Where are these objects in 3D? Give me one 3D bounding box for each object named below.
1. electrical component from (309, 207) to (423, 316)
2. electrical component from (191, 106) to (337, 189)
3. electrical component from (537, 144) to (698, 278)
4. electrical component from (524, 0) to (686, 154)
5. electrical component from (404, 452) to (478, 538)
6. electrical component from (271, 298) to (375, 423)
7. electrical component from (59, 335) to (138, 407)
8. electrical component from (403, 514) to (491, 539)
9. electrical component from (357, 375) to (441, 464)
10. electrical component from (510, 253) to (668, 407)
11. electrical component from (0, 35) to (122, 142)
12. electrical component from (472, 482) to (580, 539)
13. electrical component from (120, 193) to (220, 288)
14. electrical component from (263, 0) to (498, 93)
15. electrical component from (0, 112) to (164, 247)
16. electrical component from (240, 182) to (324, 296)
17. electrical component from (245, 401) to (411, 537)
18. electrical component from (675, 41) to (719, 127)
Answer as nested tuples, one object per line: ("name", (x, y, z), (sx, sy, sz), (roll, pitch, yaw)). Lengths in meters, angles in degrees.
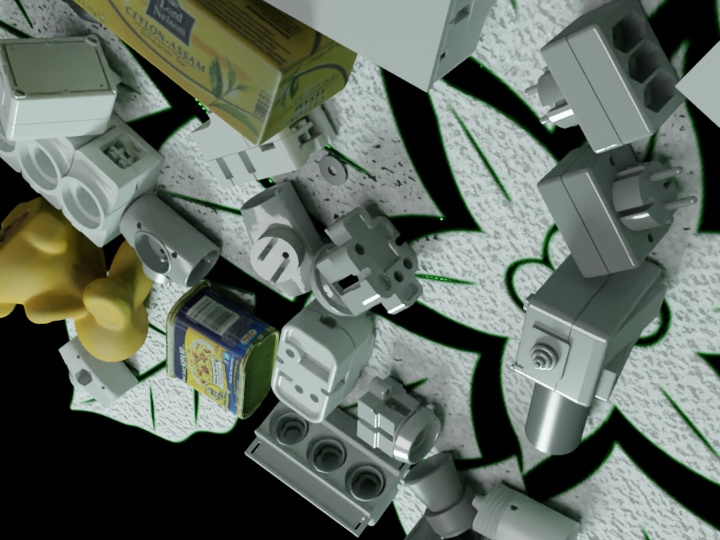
("electrical component", (0.000, 0.000, 0.776), (0.078, 0.058, 0.057), (53, 138, -6))
("electrical component", (-0.071, -0.100, 0.763), (0.089, 0.050, 0.055), (-8, 117, 46))
("electrical component", (0.154, -0.040, 0.610), (0.077, 0.047, 0.065), (-15, 110, 48))
("electrical component", (0.124, -0.101, 0.588), (0.077, 0.047, 0.065), (-17, 109, 48))
("electrical component", (0.068, 0.182, 0.871), (0.045, 0.045, 0.055), (-24, 100, 49))
("electrical component", (-0.028, 0.067, 0.855), (0.054, 0.059, 0.095), (33, 139, 17))
("electrical component", (-0.281, 0.105, 1.128), (0.077, 0.043, 0.079), (53, 140, -6))
("electrical component", (0.061, 0.260, 0.884), (0.079, 0.121, 0.063), (24, 137, 27))
("electrical component", (0.031, 0.123, 0.859), (0.055, 0.048, 0.066), (31, 139, 31))
("electrical component", (0.137, 0.035, 0.648), (0.061, 0.096, 0.061), (27, 136, 23))
("electrical component", (-0.237, -0.142, 0.852), (0.061, 0.096, 0.061), (66, 147, 24))
("electrical component", (0.124, 0.197, 0.836), (0.081, 0.043, 0.043), (24, 135, 26))
("electrical component", (-0.167, -0.015, 0.926), (0.077, 0.044, 0.079), (39, 140, 11))
("electrical component", (0.003, -0.184, 0.618), (0.150, 0.062, 0.089), (33, 138, 18))
("electrical component", (-0.250, -0.102, 0.916), (0.150, 0.062, 0.089), (41, 140, 8))
("electrical component", (-0.058, -0.016, 0.800), (0.043, 0.079, 0.077), (-21, 108, 23))
("electrical component", (-0.026, 0.165, 0.929), (0.121, 0.078, 0.063), (33, 160, 18))
("electrical component", (0.243, -0.114, 0.459), (0.105, 0.060, 0.186), (44, 141, 5))
